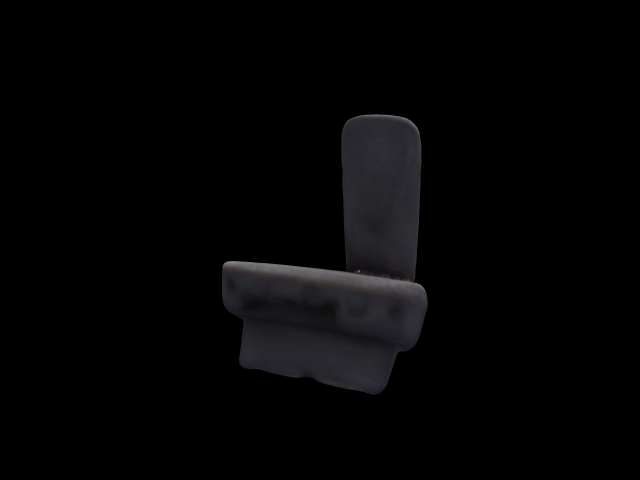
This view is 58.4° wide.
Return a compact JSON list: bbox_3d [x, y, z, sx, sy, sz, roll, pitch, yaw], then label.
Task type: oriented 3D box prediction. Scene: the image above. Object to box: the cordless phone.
[{"bbox_3d":[0.004,0.001,0.400,0.147,0.185,0.094,5,25,11],"label":"cordless phone"}]
